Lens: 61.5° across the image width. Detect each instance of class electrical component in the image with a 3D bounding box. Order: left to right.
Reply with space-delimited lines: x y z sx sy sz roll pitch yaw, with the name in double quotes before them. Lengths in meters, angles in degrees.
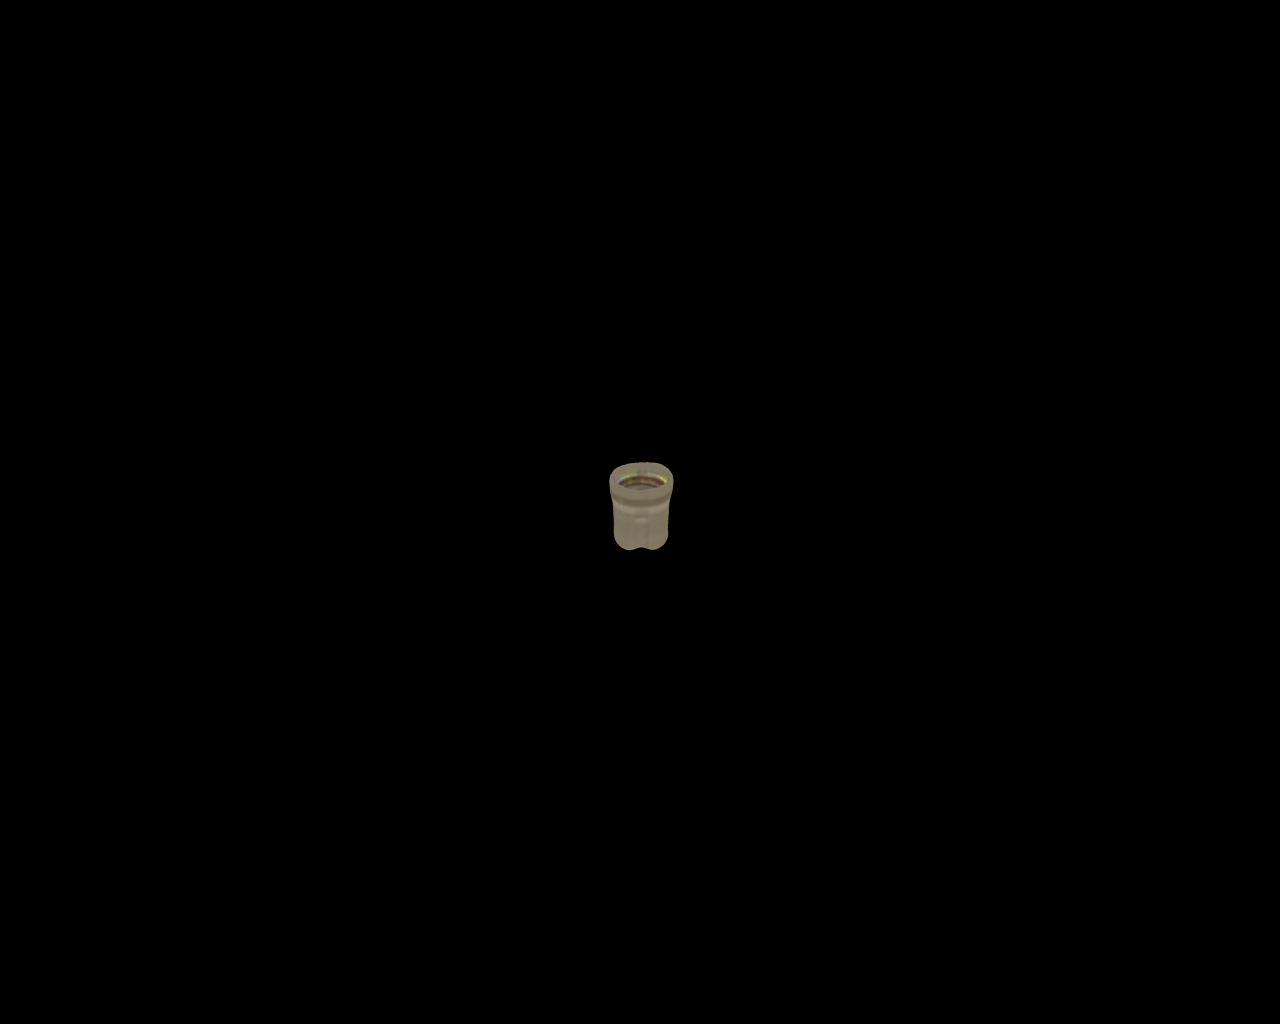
"electrical component" 0.001 -0.003 0.650 0.040 0.046 0.040 0 28 0
